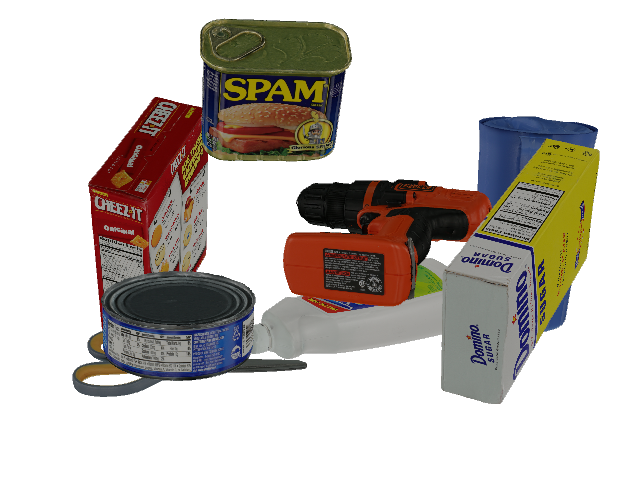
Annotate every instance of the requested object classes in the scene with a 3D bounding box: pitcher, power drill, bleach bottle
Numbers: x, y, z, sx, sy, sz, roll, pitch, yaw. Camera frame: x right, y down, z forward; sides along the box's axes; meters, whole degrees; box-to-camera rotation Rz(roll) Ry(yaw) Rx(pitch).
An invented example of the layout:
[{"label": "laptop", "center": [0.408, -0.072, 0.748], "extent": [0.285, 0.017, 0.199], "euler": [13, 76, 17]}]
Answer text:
[{"label": "pitcher", "center": [0.239, -0.019, 1.232], "extent": [0.149, 0.243, 0.145], "euler": [-6, 16, -32]}, {"label": "power drill", "center": [0.039, -0.008, 0.913], "extent": [0.185, 0.057, 0.187], "euler": [3, 21, 23]}, {"label": "bleach bottle", "center": [0.039, 0.086, 1.181], "extent": [0.250, 0.068, 0.103], "euler": [-13, 31, -25]}]

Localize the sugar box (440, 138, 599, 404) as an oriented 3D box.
[{"label": "sugar box", "center": [0.130, 0.015, 0.681], "extent": [0.048, 0.093, 0.176], "euler": [13, 37, 23]}]

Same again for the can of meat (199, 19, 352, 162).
[{"label": "can of meat", "center": [-0.034, -0.103, 0.746], "extent": [0.102, 0.057, 0.084], "euler": [1, -44, -8]}]

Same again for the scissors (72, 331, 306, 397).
[{"label": "scissors", "center": [-0.122, 0.102, 0.956], "extent": [0.201, 0.016, 0.096], "euler": [-7, 32, -18]}]

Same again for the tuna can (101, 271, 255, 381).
[{"label": "tuna can", "center": [-0.080, 0.047, 0.601], "extent": [0.086, 0.034, 0.086], "euler": [2, 18, -1]}]

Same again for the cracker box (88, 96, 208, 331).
[{"label": "cracker box", "center": [-0.179, -0.019, 1.137], "extent": [0.072, 0.214, 0.164], "euler": [14, 43, 10]}]
